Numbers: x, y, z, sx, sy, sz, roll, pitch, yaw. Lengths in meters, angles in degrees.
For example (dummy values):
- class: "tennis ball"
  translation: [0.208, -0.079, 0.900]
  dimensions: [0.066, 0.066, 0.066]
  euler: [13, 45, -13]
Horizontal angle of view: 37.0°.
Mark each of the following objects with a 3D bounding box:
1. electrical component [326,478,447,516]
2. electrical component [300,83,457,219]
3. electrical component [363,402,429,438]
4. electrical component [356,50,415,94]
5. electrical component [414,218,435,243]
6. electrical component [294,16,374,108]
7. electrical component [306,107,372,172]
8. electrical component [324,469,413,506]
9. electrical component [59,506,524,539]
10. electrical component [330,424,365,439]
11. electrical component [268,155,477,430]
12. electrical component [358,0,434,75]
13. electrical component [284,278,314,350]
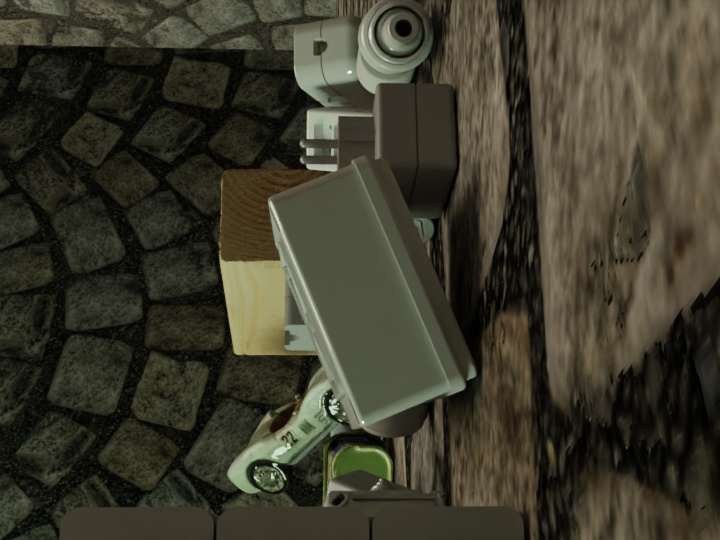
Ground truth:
- class: "electrical component"
  translation: [0.013, 0.156, 0.553]
  dimensions: [0.061, 0.062, 0.096]
  euler: [95, 175, -54]
- class: "electrical component"
  translation: [0.007, -0.060, 0.555]
  dimensions: [0.065, 0.077, 0.047]
  euler: [98, 172, -70]
- class: "electrical component"
  translation: [0.019, 0.063, 0.625]
  dimensions: [0.045, 0.045, 0.055]
  euler: [-95, 6, -63]
- class: "electrical component"
  translation: [0.017, -0.140, 0.745]
  dimensions: [0.078, 0.040, 0.040]
  euler: [110, 160, -82]
- class: "electrical component"
  translation: [0.023, -0.045, 0.627]
  dimensions: [0.044, 0.044, 0.065]
  euler: [94, 171, -55]
- class: "electrical component"
  translation: [-0.007, -0.165, 0.873]
  dimensions: [0.095, 0.059, 0.053]
  euler: [24, -117, -66]
- class: "electrical component"
  translation: [0.004, -0.105, 0.856]
  dimensions: [0.077, 0.066, 0.047]
  euler: [-23, -62, -61]
- class: "electrical component"
  translation: [0.011, 0.176, 0.702]
  dimensions: [0.076, 0.047, 0.083]
  euler: [-1, -76, -60]
- class: "electrical component"
  translation: [-0.022, 0.125, 0.357]
  dimensions: [0.061, 0.150, 0.089]
  euler: [95, 175, -74]
- class: "electrical component"
  translation: [-0.003, 0.127, 0.995]
  dimensions: [0.076, 0.047, 0.065]
  euler: [49, -138, -89]
- class: "electrical component"
  translation: [0.002, 0.015, 0.501]
  dimensions: [0.108, 0.056, 0.108]
  euler: [106, 141, -80]
- class: "electrical component"
  translation: [0.022, -0.136, 0.622]
  dimensions: [0.062, 0.043, 0.043]
  euler: [-125, 36, -83]
- class: "electrical component"
  translation: [-0.013, 0.027, 0.830]
  dimensions: [0.050, 0.089, 0.055]
  euler: [97, 173, -63]
